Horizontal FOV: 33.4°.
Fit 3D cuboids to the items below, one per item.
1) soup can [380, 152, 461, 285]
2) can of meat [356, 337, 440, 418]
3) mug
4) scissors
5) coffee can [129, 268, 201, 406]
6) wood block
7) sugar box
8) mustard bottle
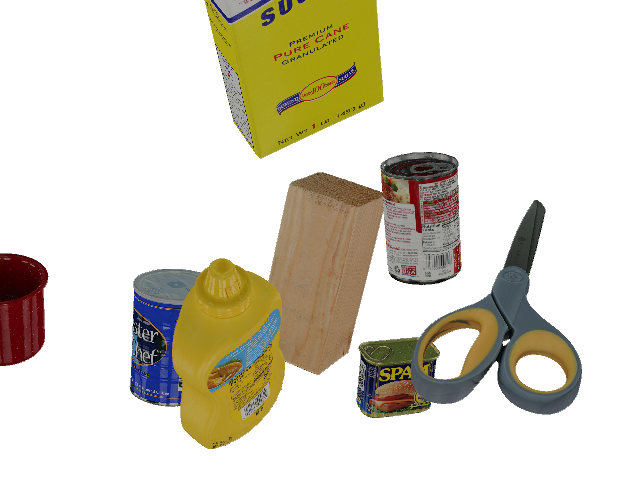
[{"bbox_3d":[0.090,-0.020,0.946,0.068,0.102,0.068,-5,22,2],"label":"soup can"},{"bbox_3d":[0.098,0.178,1.383,0.102,0.084,0.057,-3,24,-17],"label":"can of meat"},{"bbox_3d":[-0.319,0.077,1.054,0.093,0.081,0.117,8,30,4],"label":"mug"},{"bbox_3d":[0.123,0.035,0.604,0.096,0.016,0.201,21,39,28],"label":"scissors"},{"bbox_3d":[-0.180,0.117,1.307,0.103,0.140,0.103,5,18,-2],"label":"coffee can"},{"bbox_3d":[-0.001,0.036,1.241,0.090,0.206,0.090,20,20,20],"label":"wood block"},{"bbox_3d":[-0.016,-0.133,0.608,0.093,0.048,0.176,-27,-32,-12],"label":"sugar box"},{"bbox_3d":[-0.069,0.077,0.806,0.058,0.192,0.096,36,60,23],"label":"mustard bottle"}]
